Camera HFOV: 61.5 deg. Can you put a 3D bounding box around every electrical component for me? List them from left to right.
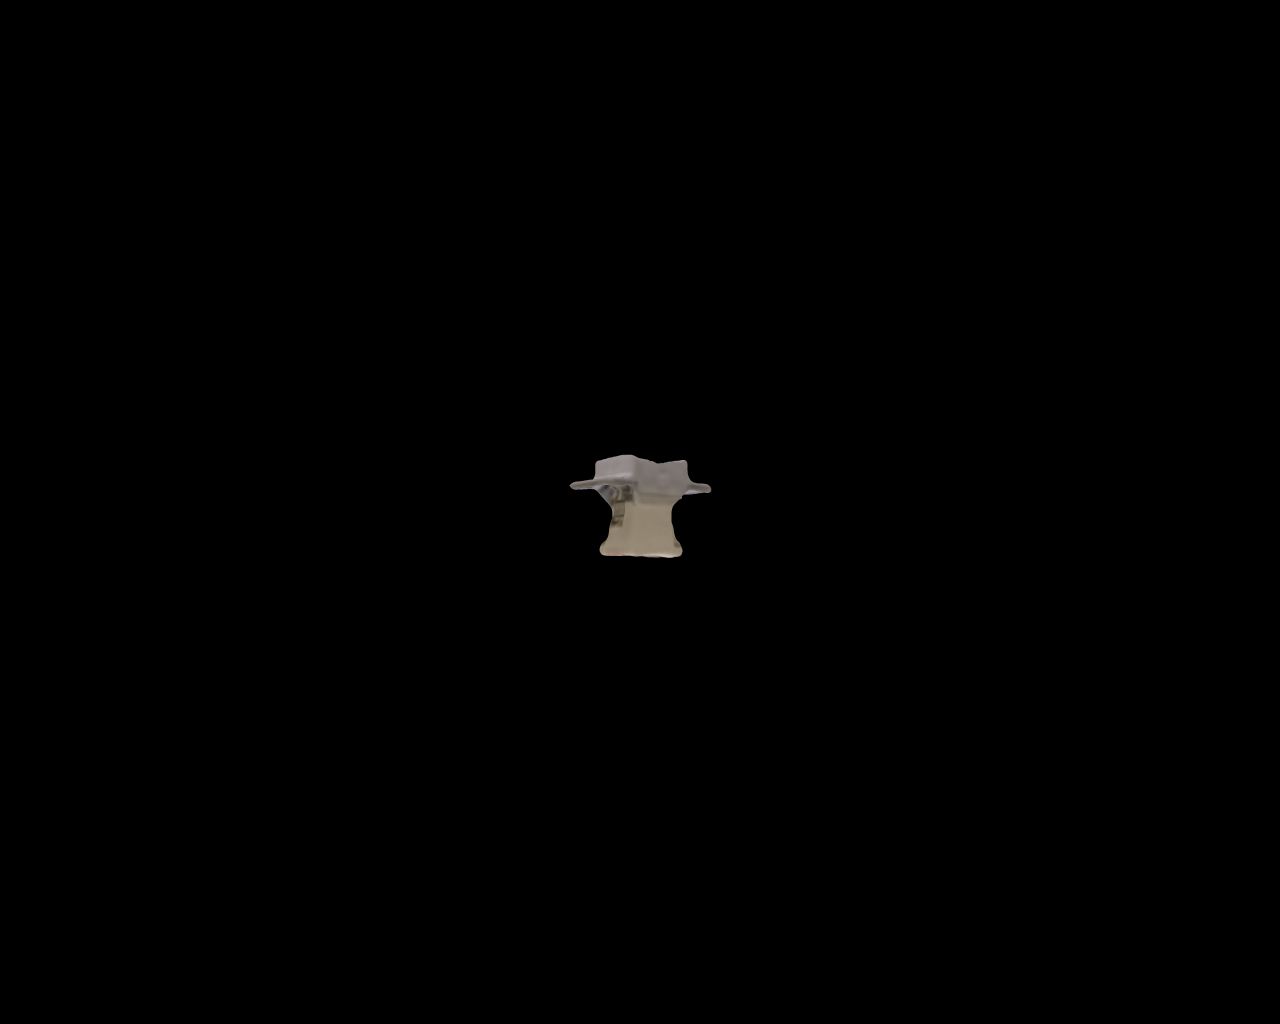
[{"bbox_3d":[0.001,-0.003,0.650,0.081,0.063,0.042,3,-5,-37],"label":"electrical component"}]
